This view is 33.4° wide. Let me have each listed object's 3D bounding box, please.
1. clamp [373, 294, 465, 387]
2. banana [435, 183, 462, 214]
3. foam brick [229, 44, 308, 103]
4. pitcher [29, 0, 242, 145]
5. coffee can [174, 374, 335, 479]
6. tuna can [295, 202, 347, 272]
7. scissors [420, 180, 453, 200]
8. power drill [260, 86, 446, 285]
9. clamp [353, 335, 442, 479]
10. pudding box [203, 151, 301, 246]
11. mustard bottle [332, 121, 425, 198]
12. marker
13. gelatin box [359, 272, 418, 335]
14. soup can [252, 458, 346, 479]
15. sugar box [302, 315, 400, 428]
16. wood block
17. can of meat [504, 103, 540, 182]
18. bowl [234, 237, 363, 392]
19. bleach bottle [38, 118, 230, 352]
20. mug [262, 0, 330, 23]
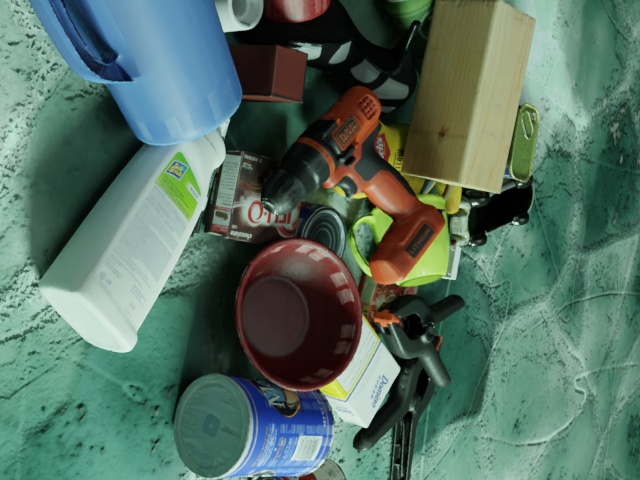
[{"bbox_3d":[0.129,0.104,1.331,0.171,0.039,0.120,37,59,-48],"label":"clamp"},{"bbox_3d":[0.189,-0.134,1.389,0.198,0.070,0.037,-62,164,-2],"label":"banana"},{"bbox_3d":[-0.059,-0.166,1.069,0.052,0.078,0.051,3,94,-53],"label":"foam brick"},{"bbox_3d":[-0.158,-0.198,0.903,0.149,0.145,0.243,-25,125,-6],"label":"pitcher"},{"bbox_3d":[-0.066,0.194,1.104,0.140,0.103,0.103,14,86,-51],"label":"coffee can"},{"bbox_3d":[-0.008,0.001,1.195,0.085,0.034,0.086,-12,106,-49],"label":"tuna can"},{"bbox_3d":[0.158,-0.133,1.349,0.096,0.016,0.202,26,85,-27],"label":"scissors"},{"bbox_3d":[0.040,-0.044,1.132,0.184,0.057,0.187,-49,115,-26],"label":"power drill"},{"bbox_3d":[0.113,0.220,1.380,0.209,0.036,0.164,-61,145,-30],"label":"clamp"},{"bbox_3d":[-0.065,-0.041,1.112,0.113,0.039,0.090,11,89,-51],"label":"pudding box"},{"bbox_3d":[0.051,-0.096,1.230,0.191,0.058,0.096,4,100,-50],"label":"mustard bottle"},{"bbox_3d":[-0.115,-0.061,1.064,0.020,0.020,0.121,23,79,-50],"label":"marker"},{"bbox_3d":[0.082,0.079,1.322,0.089,0.030,0.073,29,75,-49],"label":"gelatin box"},{"bbox_3d":[-0.024,0.286,1.200,0.102,0.069,0.068,-1,97,-51],"label":"soup can"},{"bbox_3d":[0.027,0.135,1.254,0.093,0.048,0.176,-57,138,-25],"label":"sugar box"},{"bbox_3d":[0.171,-0.167,1.233,0.090,0.091,0.206,9,94,-49],"label":"wood block"},{"bbox_3d":[0.241,-0.133,1.437,0.057,0.084,0.102,10,89,-51],"label":"can of meat"},{"bbox_3d":[-0.033,0.080,1.129,0.161,0.055,0.162,6,79,-34],"label":"bowl"},{"bbox_3d":[-0.153,-0.025,0.992,0.250,0.068,0.102,-59,137,-28],"label":"bleach bottle"},{"bbox_3d":[-0.028,-0.278,1.075,0.117,0.093,0.081,-65,159,-46],"label":"mug"}]
